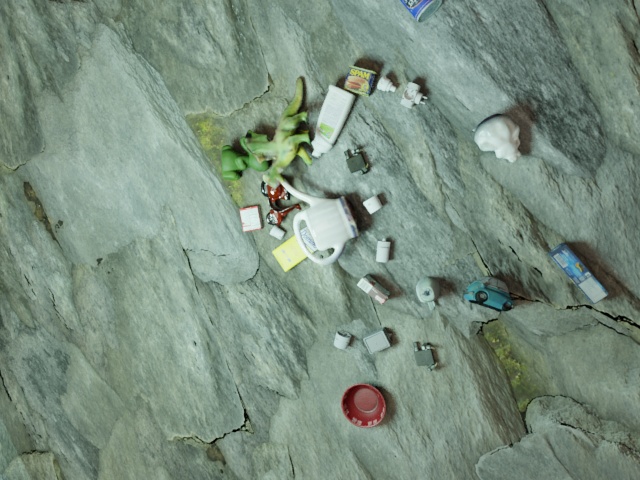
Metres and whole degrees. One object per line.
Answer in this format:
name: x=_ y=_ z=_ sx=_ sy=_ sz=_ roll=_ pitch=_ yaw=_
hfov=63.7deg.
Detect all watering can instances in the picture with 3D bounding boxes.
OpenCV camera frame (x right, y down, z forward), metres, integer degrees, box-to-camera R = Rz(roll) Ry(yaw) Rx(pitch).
watering can: x=0.005 y=-0.091 z=1.802 sx=0.224 sy=0.103 sz=0.350 roll=-21 pitch=83 yaw=-1

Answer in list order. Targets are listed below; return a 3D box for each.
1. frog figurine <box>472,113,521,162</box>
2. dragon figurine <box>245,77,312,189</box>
frog figurine: x=0.577 y=-0.320 z=1.652 sx=0.137 sy=0.121 sz=0.161 roll=-23 pitch=75 yaw=-4
dragon figurine: x=-0.151 y=-0.373 z=1.827 sx=0.242 sy=0.120 sz=0.416 roll=-8 pitch=74 yaw=3
